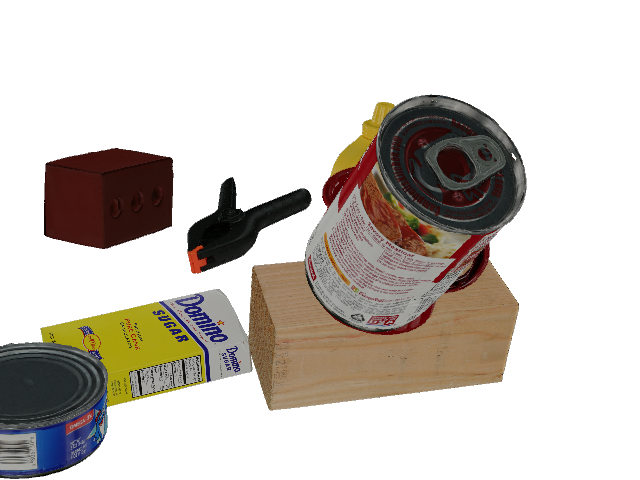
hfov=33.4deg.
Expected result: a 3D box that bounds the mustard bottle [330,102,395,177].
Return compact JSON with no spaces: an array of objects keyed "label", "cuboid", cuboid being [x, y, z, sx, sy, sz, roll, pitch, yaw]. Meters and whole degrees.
[{"label":"mustard bottle","cuboid":[0.055,-0.044,1.073,0.096,0.192,0.058,-2,21,-20]}]

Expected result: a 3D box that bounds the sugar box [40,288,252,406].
[{"label":"sugar box","cuboid":[-0.160,0.100,0.982,0.176,0.048,0.093,-15,35,-16]}]

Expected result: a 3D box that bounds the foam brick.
[{"label":"foam brick","cuboid":[-0.145,-0.031,0.736,0.051,0.053,0.078,12,19,27]}]

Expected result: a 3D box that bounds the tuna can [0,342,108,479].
[{"label":"tuna can","cuboid":[-0.155,0.088,0.562,0.086,0.034,0.086,3,23,-1]}]

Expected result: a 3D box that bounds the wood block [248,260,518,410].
[{"label":"wood block","cuboid":[0.049,0.072,0.907,0.205,0.090,0.091,-5,35,-15]}]

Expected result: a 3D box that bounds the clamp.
[{"label":"clamp","cuboid":[-0.088,-0.019,1.214,0.120,0.039,0.171,-1,36,25]}]

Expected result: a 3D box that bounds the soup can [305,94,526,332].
[{"label":"soup can","cuboid":[0.039,-0.008,0.483,0.068,0.068,0.102,0,-29,-21]}]

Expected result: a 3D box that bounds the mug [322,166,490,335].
[{"label":"mug","cuboid":[0.054,0.008,0.705,0.117,0.081,0.093,3,33,-10]}]
